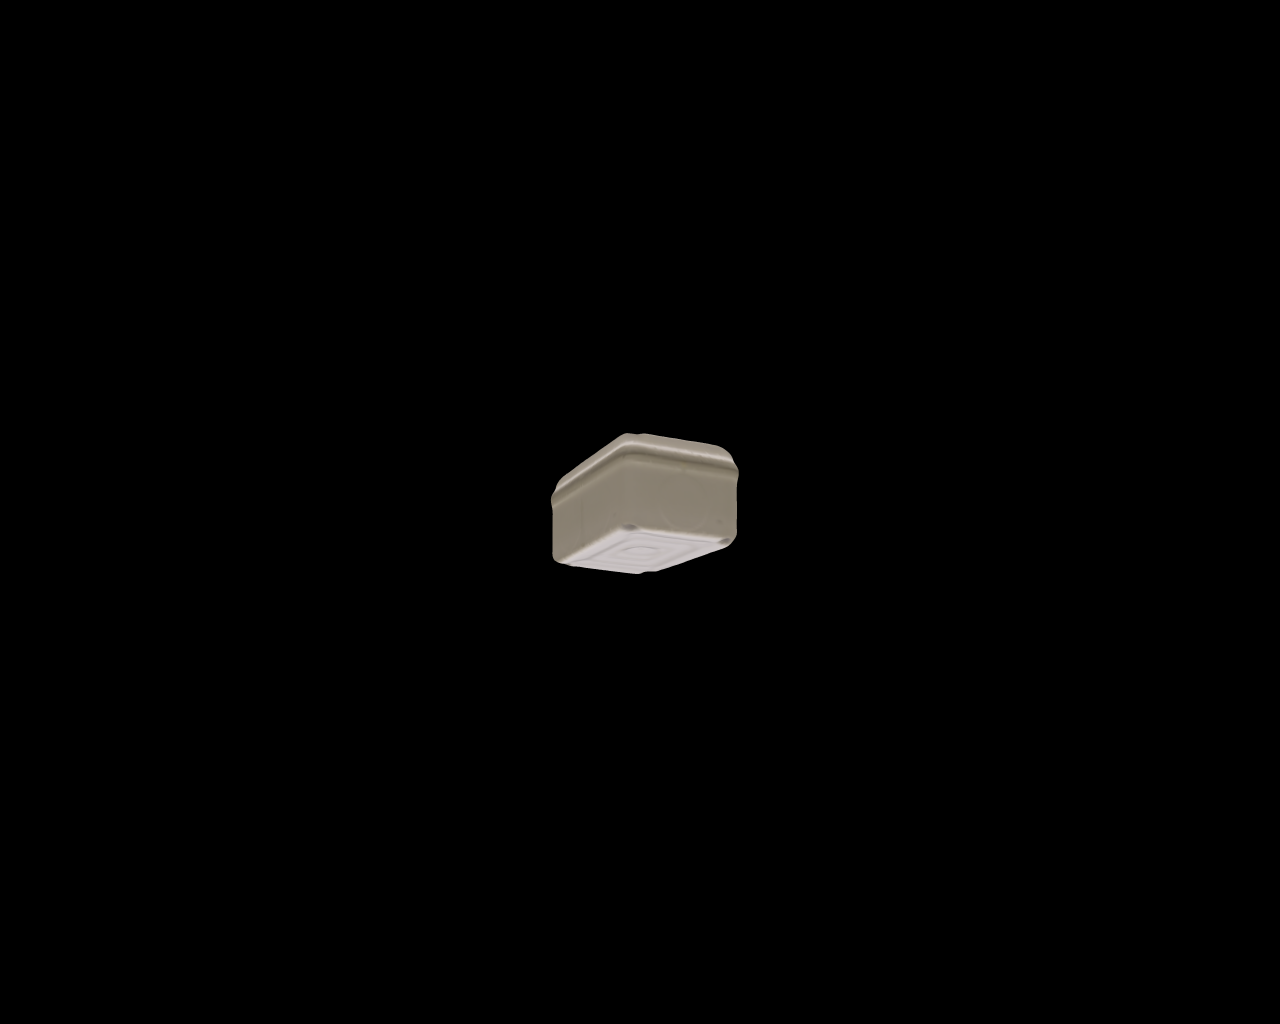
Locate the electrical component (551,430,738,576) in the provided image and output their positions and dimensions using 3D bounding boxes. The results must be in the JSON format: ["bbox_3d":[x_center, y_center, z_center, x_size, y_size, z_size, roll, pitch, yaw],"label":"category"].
[{"bbox_3d":[0.001,-0.003,0.650,0.078,0.057,0.113,8,-18,-27],"label":"electrical component"}]
